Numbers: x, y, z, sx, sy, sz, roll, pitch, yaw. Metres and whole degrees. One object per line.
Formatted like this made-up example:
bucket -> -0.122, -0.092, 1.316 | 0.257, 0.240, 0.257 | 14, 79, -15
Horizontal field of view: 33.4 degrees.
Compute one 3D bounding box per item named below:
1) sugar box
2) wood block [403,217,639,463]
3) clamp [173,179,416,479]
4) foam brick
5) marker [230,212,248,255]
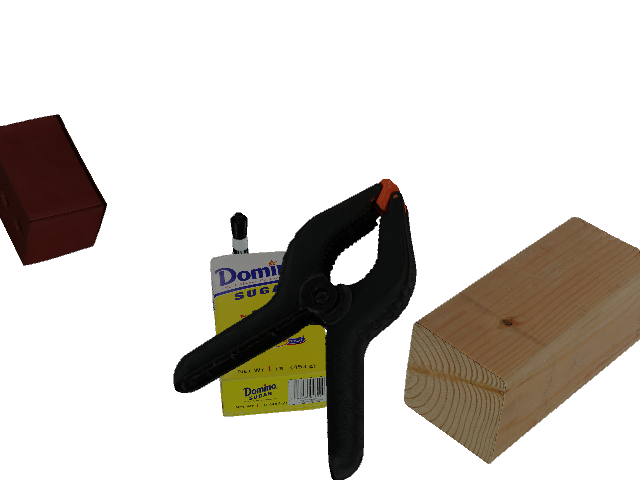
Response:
sugar box -> -0.045, 0.074, 0.921 | 0.093, 0.048, 0.176 | -4, 36, -8
wood block -> 0.171, 0.073, 0.857 | 0.205, 0.090, 0.091 | -29, 47, -34
clamp -> 0.009, 0.047, 0.605 | 0.120, 0.171, 0.039 | 36, -9, 18
foam brick -> -0.181, -0.033, 0.692 | 0.051, 0.078, 0.053 | -18, -25, -31
marker -> -0.088, 0.022, 1.185 | 0.020, 0.121, 0.020 | 0, 33, 0
